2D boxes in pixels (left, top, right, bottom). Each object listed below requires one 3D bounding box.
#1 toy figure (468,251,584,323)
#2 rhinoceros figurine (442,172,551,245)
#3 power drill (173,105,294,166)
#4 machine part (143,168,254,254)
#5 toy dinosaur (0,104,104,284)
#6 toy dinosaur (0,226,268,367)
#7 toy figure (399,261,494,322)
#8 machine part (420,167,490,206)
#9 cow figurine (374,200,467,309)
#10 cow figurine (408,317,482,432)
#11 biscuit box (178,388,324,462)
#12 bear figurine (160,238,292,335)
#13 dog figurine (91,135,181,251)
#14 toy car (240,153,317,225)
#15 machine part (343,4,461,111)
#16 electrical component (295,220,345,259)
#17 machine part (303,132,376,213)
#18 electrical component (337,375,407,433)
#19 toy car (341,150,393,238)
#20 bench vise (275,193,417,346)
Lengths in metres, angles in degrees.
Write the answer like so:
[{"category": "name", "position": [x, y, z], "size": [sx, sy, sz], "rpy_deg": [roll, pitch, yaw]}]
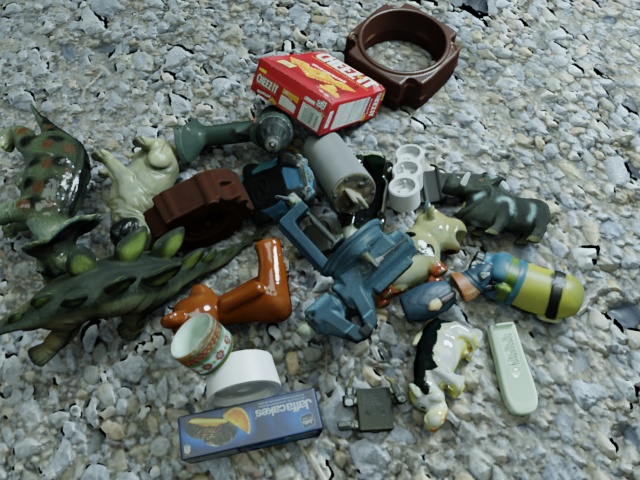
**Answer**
[{"category": "toy figure", "position": [0.328, 0.072, 0.865], "size": [0.180, 0.089, 0.082], "rpy_deg": [25, 72, 9]}, {"category": "rhinoceros figurine", "position": [0.300, -0.056, 0.916], "size": [0.190, 0.073, 0.112], "rpy_deg": [18, 88, 0]}, {"category": "power drill", "position": [-0.148, -0.187, 0.950], "size": [0.207, 0.085, 0.232], "rpy_deg": [-11, 23, 11]}, {"category": "machine part", "position": [-0.192, -0.042, 0.871], "size": [0.179, 0.179, 0.056], "rpy_deg": [-24, 73, -12]}, {"category": "toy dinosaur", "position": [-0.453, -0.100, 0.913], "size": [0.192, 0.131, 0.405], "rpy_deg": [-7, 65, 2]}, {"category": "toy dinosaur", "position": [-0.277, 0.067, 0.803], "size": [0.471, 0.198, 0.105], "rpy_deg": [-23, 73, -48]}, {"category": "toy figure", "position": [0.202, 0.080, 0.842], "size": [0.154, 0.057, 0.064], "rpy_deg": [-23, 43, 4]}, {"category": "machine part", "position": [0.247, -0.100, 0.982], "size": [0.139, 0.039, 0.084], "rpy_deg": [-2, 58, 0]}, {"category": "cow figurine", "position": [0.157, 0.018, 0.898], "size": [0.195, 0.085, 0.127], "rpy_deg": [-24, 70, -10]}, {"category": "cow figurine", "position": [0.173, 0.198, 0.812], "size": [0.098, 0.068, 0.167], "rpy_deg": [24, 62, 17]}, {"category": "biscuit box", "position": [-0.098, 0.268, 0.777], "size": [0.203, 0.059, 0.063], "rpy_deg": [-11, 64, -6]}, {"category": "bear figurine", "position": [-0.144, 0.089, 0.840], "size": [0.196, 0.120, 0.132], "rpy_deg": [-10, 59, 1]}, {"category": "dog figurine", "position": [-0.295, -0.070, 0.939], "size": [0.172, 0.121, 0.190], "rpy_deg": [-23, 80, -8]}, {"category": "toy car", "position": [-0.061, -0.090, 0.930], "size": [0.103, 0.162, 0.109], "rpy_deg": [-6, 79, -50]}, {"category": "machine part", "position": [0.166, -0.378, 1.097], "size": [0.201, 0.087, 0.201], "rpy_deg": [39, 70, 17]}, {"category": "electrical component", "position": [-0.002, -0.003, 0.920], "size": [0.094, 0.021, 0.063], "rpy_deg": [-20, 60, 21]}, {"category": "machine part", "position": [0.030, -0.119, 0.914], "size": [0.079, 0.079, 0.243], "rpy_deg": [-17, 38, -9]}, {"category": "electrical component", "position": [0.078, 0.244, 0.799], "size": [0.102, 0.045, 0.078], "rpy_deg": [3, 62, 1]}, {"category": "toy car", "position": [0.084, -0.076, 0.957], "size": [0.074, 0.056, 0.202], "rpy_deg": [12, 60, -1]}, {"category": "bench vise", "position": [0.016, 0.033, 0.811], "size": [0.223, 0.129, 0.241], "rpy_deg": [-44, 77, 3]}]
